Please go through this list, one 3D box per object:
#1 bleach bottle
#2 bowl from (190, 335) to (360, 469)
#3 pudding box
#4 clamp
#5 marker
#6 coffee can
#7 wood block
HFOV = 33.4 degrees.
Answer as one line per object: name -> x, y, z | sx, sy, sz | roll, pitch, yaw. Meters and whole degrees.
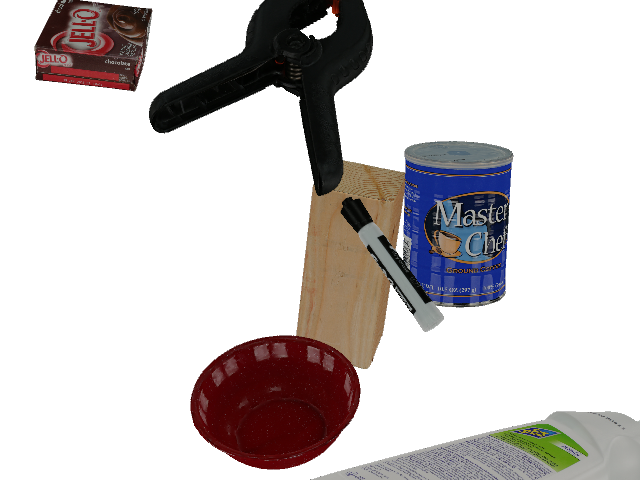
bleach bottle -> 0.113, 0.146, 0.603 | 0.250, 0.068, 0.103 | -10, 21, -31
bowl -> -0.040, 0.164, 1.018 | 0.162, 0.055, 0.162 | -5, 37, 3
pudding box -> -0.205, -0.180, 0.974 | 0.090, 0.039, 0.113 | 7, 33, -5
clamp -> -0.010, -0.101, 0.652 | 0.120, 0.171, 0.039 | 33, -29, 9
marker -> 0.053, 0.016, 0.816 | 0.020, 0.121, 0.020 | -31, -17, -11
coffee can -> 0.131, -0.018, 1.032 | 0.103, 0.140, 0.103 | 0, 16, 0
wood block -> 0.033, 0.026, 1.188 | 0.090, 0.206, 0.090 | 12, 26, 10
